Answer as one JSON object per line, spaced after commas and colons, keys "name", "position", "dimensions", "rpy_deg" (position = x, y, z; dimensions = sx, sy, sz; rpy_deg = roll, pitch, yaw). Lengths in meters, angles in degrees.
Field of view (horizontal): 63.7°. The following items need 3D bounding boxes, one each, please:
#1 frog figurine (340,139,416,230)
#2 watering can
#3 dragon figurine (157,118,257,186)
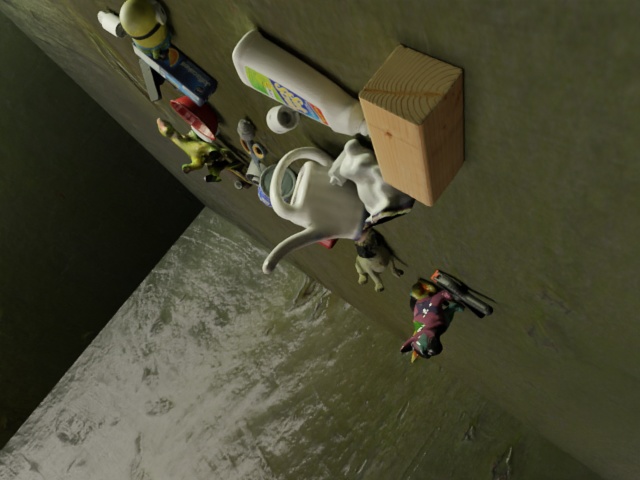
{"name": "frog figurine", "position": [0.104, -0.113, 0.953], "dimensions": [0.136, 0.122, 0.160], "rpy_deg": [55, -163, -81]}
{"name": "watering can", "position": [0.003, -0.052, 1.025], "dimensions": [0.224, 0.356, 0.102], "rpy_deg": [16, 140, -10]}
{"name": "dragon figurine", "position": [-0.359, -0.296, 1.715], "dimensions": [0.407, 0.121, 0.248], "rpy_deg": [20, -151, -45]}
